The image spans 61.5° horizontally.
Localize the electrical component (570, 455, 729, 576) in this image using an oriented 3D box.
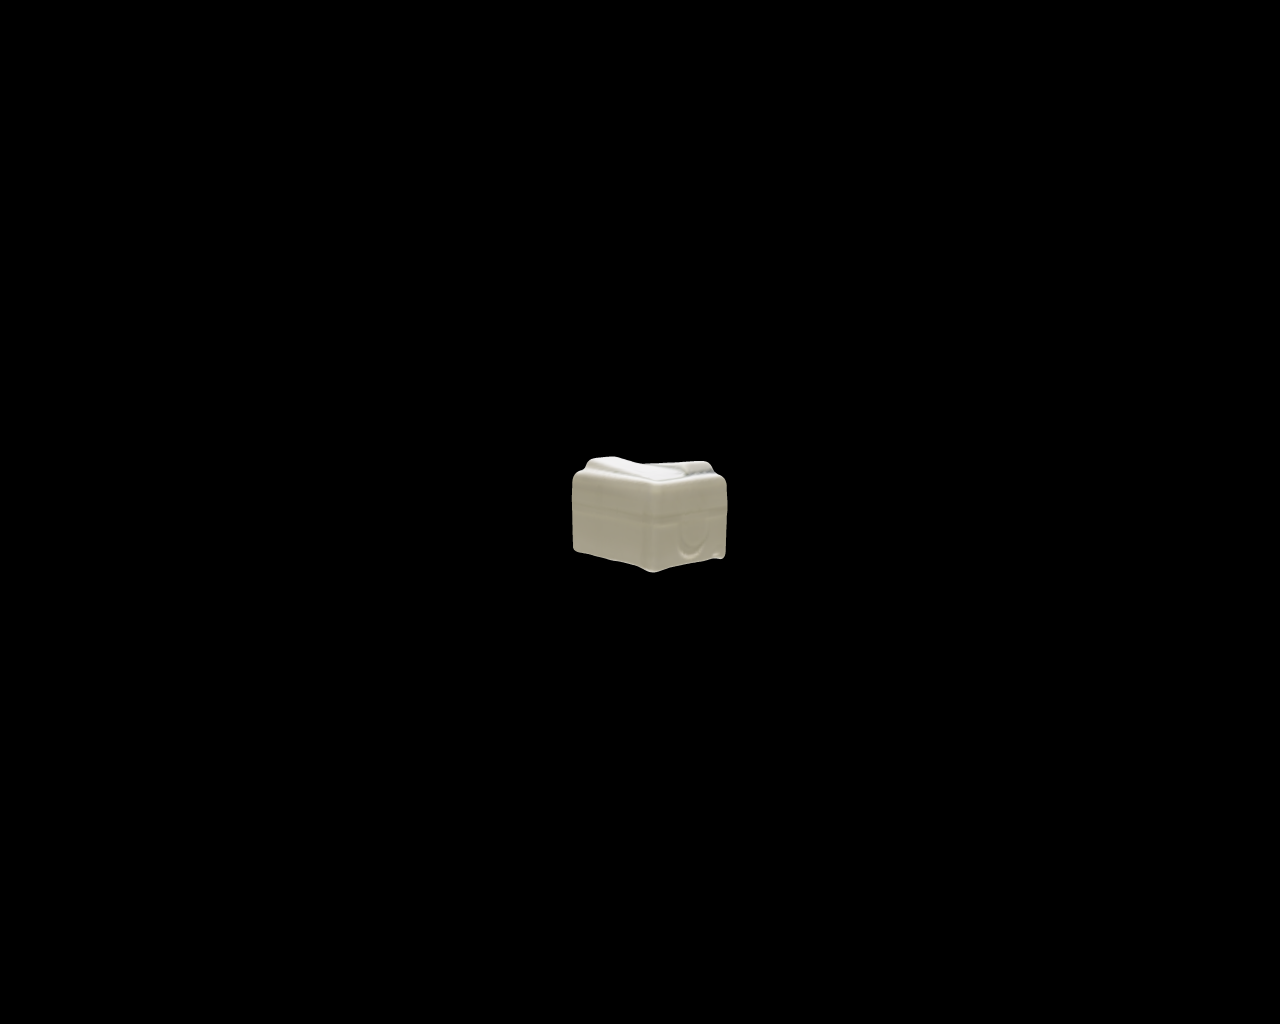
[{"bbox_3d":[0.001,-0.003,0.650,0.062,0.061,0.096,-7,12,-39],"label":"electrical component"}]
